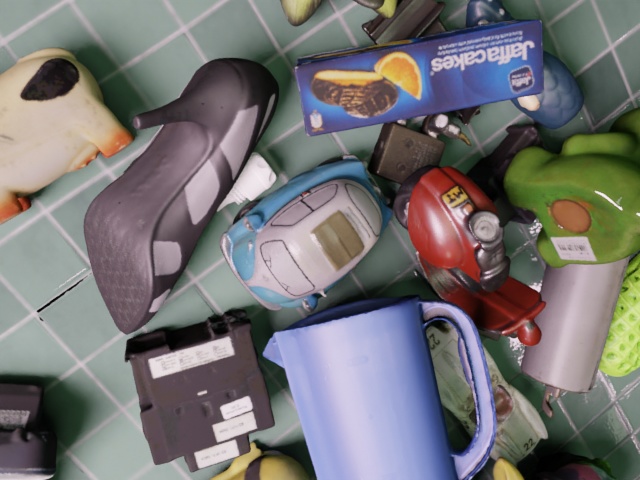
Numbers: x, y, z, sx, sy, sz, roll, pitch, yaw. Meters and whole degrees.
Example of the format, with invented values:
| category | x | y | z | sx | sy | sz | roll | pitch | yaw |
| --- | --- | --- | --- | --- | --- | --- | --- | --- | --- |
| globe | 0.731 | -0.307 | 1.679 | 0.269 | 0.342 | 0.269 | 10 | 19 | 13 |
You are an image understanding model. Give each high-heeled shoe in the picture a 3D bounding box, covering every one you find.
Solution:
| category | x | y | z | sx | sy | sz | roll | pitch | yaw |
| --- | --- | --- | --- | --- | --- | --- | --- | --- | --- |
| high-heeled shoe | -0.112 | -0.034 | 0.459 | 0.086 | 0.145 | 0.248 | 36 | 127 | 18 |

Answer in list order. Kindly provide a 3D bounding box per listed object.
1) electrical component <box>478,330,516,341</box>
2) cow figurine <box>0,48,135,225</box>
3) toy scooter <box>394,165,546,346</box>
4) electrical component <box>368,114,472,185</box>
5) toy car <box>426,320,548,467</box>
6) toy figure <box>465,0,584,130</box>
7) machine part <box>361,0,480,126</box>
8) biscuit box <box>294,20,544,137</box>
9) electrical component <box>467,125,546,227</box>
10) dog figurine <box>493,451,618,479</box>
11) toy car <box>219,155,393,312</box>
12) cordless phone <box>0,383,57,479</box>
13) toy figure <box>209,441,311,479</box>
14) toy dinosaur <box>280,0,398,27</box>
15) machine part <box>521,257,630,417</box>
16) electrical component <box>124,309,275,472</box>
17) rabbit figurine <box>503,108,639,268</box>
| category | x | y | z | sx | sy | sz | roll | pitch | yaw |
| --- | --- | --- | --- | --- | --- | --- | --- | --- | --- |
| electrical component | 0.184 | 0.073 | 0.582 | 0.094 | 0.021 | 0.063 | 21 | 93 | -18 |
| cow figurine | -0.256 | -0.075 | 0.397 | 0.195 | 0.085 | 0.127 | -33 | 105 | -11 |
| toy scooter | 0.137 | 0.023 | 0.473 | 0.075 | 0.135 | 0.183 | -33 | 131 | -8 |
| electrical component | 0.094 | -0.080 | 0.516 | 0.078 | 0.045 | 0.102 | 23 | 94 | -20 |
| toy car | 0.169 | 0.165 | 0.576 | 0.073 | 0.056 | 0.201 | -43 | 109 | -5 |
| toy figure | 0.191 | -0.172 | 0.521 | 0.154 | 0.064 | 0.058 | 40 | 124 | -14 |
| machine part | 0.109 | -0.172 | 0.508 | 0.138 | 0.039 | 0.084 | 45 | 82 | -17 |
| biscuit box | 0.082 | -0.140 | 0.460 | 0.203 | 0.059 | 0.062 | -10 | 113 | 4 |
| electrical component | 0.191 | -0.050 | 0.548 | 0.074 | 0.048 | 0.119 | 38 | 89 | -19 |
| dog figurine | 0.234 | 0.271 | 0.540 | 0.191 | 0.109 | 0.219 | -36 | 138 | -10 |
| toy car | -0.001 | -0.001 | 0.475 | 0.162 | 0.103 | 0.109 | -34 | 108 | -5 |
| cordless phone | -0.301 | 0.213 | 0.448 | 0.146 | 0.089 | 0.184 | 8 | 117 | -17 |
| toy figure | -0.088 | 0.272 | 0.506 | 0.180 | 0.089 | 0.082 | -28 | 113 | -12 |
| toy dinosaur | 0.033 | -0.277 | 0.414 | 0.472 | 0.105 | 0.198 | -5 | 105 | 1 |
| machine part | 0.275 | 0.071 | 0.579 | 0.079 | 0.079 | 0.243 | 9 | 98 | -17 |
| electrical component | -0.107 | 0.142 | 0.494 | 0.115 | 0.058 | 0.134 | -12 | 103 | -11 |
| rabbit figurine | 0.275 | -0.072 | 0.480 | 0.170 | 0.159 | 0.121 | -42 | 100 | -23 |
